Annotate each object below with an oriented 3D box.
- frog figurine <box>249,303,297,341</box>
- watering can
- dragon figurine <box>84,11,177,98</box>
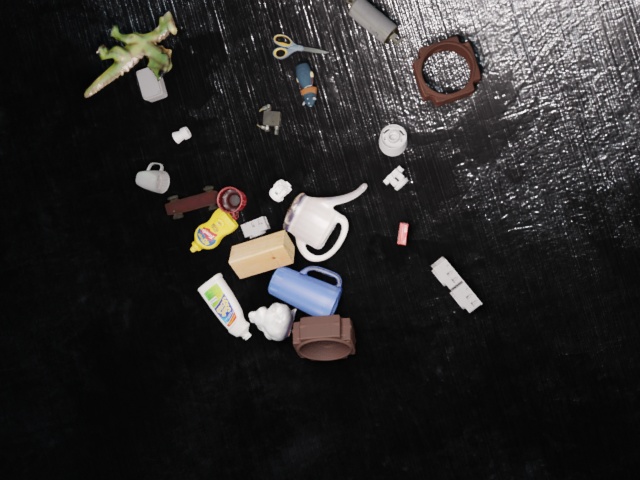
[{"bbox_3d":[-0.173,0.280,1.807,0.159,0.135,0.125,15,28,-3],"label":"frog figurine"},{"bbox_3d":[0.005,-0.089,1.777,0.225,0.342,0.105,30,20,6],"label":"watering can"},{"bbox_3d":[-0.647,-0.644,1.839,0.244,0.413,0.121,22,-10,15],"label":"dragon figurine"}]
